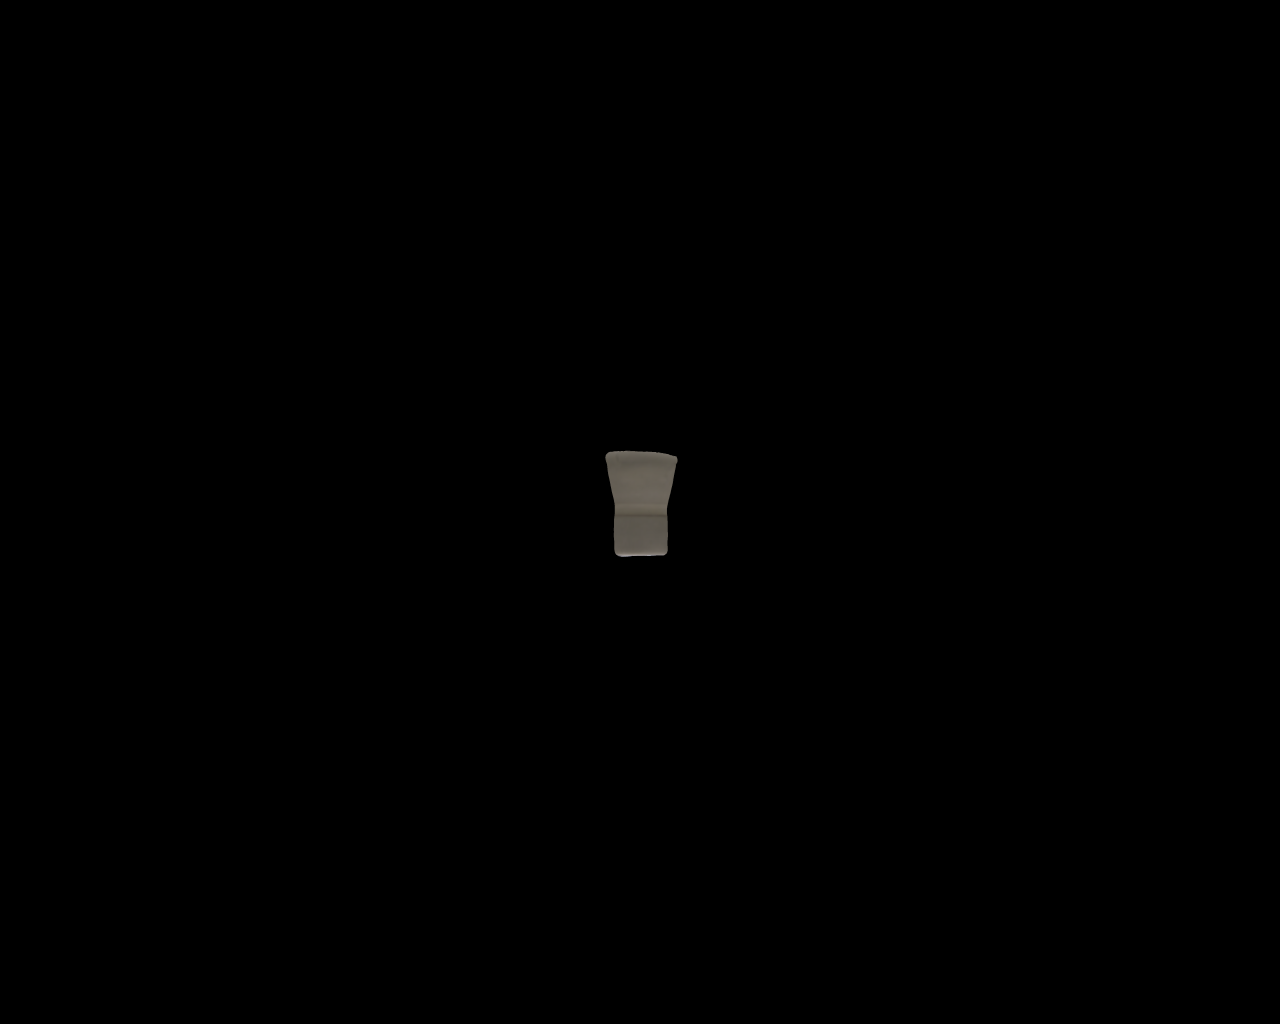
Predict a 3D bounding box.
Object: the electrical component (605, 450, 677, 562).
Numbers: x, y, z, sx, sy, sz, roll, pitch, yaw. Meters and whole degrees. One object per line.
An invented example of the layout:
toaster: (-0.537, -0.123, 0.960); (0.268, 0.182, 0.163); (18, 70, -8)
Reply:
electrical component: (0.001, -0.003, 0.650); (0.044, 0.065, 0.044); (0, -3, 0)
